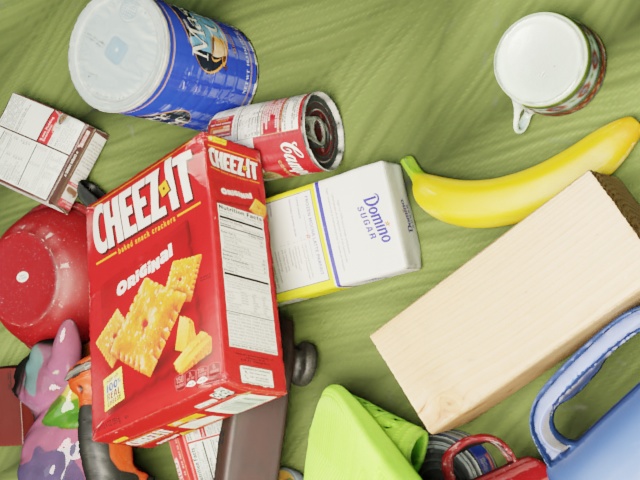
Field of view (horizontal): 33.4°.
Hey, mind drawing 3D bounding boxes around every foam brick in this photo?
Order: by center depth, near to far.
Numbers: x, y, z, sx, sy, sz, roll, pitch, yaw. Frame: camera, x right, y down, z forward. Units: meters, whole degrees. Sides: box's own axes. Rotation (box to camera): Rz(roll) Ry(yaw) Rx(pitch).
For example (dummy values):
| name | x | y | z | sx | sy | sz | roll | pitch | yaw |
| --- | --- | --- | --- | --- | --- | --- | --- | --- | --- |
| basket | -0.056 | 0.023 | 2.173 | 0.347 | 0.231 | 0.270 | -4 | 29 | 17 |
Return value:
| name | x | y | z | sx | sy | sz | roll | pitch | yaw |
| --- | --- | --- | --- | --- | --- | --- | --- | --- | --- |
| foam brick | -0.297 | 0.163 | 1.059 | 0.053 | 0.051 | 0.078 | -6 | 86 | 29 |

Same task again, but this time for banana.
| name | x | y | z | sx | sy | sz | roll | pitch | yaw |
| --- | --- | --- | --- | --- | --- | --- | --- | --- | --- |
| banana | 0.150 | -0.047 | 0.826 | 0.198 | 0.037 | 0.069 | -7 | 85 | 29 |

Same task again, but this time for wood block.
| name | x | y | z | sx | sy | sz | roll | pitch | yaw |
| --- | --- | --- | --- | --- | --- | --- | --- | --- | --- |
| wood block | 0.154 | 0.048 | 0.792 | 0.206 | 0.090 | 0.091 | -40 | 70 | 23 |

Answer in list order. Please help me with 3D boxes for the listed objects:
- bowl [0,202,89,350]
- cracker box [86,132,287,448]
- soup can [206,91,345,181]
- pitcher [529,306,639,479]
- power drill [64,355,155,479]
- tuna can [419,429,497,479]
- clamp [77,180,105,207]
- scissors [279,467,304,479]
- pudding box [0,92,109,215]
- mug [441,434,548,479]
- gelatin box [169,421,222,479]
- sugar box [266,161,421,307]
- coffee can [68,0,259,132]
| name | x | y | z | sx | sy | sz | roll | pitch | yaw |
| --- | --- | --- | --- | --- | --- | --- | --- | --- | --- |
| bowl | -0.274 | 0.039 | 1.049 | 0.162 | 0.055 | 0.162 | -1 | 88 | 29 |
| cracker box | -0.116 | 0.043 | 0.864 | 0.164 | 0.072 | 0.214 | -27 | 60 | 36 |
| soup can | -0.039 | -0.086 | 0.915 | 0.102 | 0.068 | 0.068 | -7 | 85 | 29 |
| pitcher | 0.268 | 0.110 | 0.705 | 0.243 | 0.149 | 0.145 | -51 | 32 | 14 |
| power drill | -0.149 | 0.197 | 0.915 | 0.057 | 0.184 | 0.187 | -30 | 56 | 39 |
| tuna can | 0.097 | 0.195 | 0.849 | 0.086 | 0.033 | 0.086 | -2 | 87 | 28 |
| clamp | -0.132 | 0.010 | 0.981 | 0.165 | 0.036 | 0.210 | -25 | 79 | 25 |
| scissors | -0.005 | 0.250 | 0.869 | 0.202 | 0.016 | 0.096 | 11 | 80 | 55 |
| pudding box | -0.276 | -0.087 | 1.053 | 0.114 | 0.039 | 0.090 | 23 | 84 | 30 |
| mug | 0.130 | 0.198 | 0.774 | 0.081 | 0.093 | 0.117 | -20 | 79 | -17 |
| gelatin box | -0.086 | 0.171 | 0.920 | 0.030 | 0.089 | 0.073 | -33 | 71 | 51 |
| sugar box | -0.006 | 0.001 | 0.907 | 0.176 | 0.048 | 0.093 | -15 | 82 | 25 |
| coffee can | -0.133 | -0.153 | 0.928 | 0.103 | 0.140 | 0.103 | -1 | 88 | 29 |
